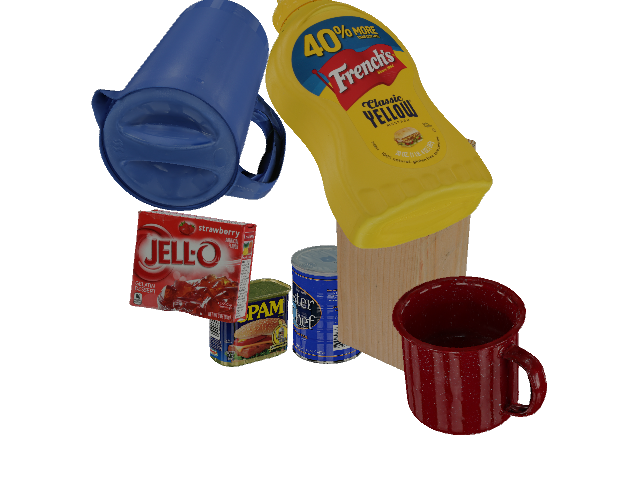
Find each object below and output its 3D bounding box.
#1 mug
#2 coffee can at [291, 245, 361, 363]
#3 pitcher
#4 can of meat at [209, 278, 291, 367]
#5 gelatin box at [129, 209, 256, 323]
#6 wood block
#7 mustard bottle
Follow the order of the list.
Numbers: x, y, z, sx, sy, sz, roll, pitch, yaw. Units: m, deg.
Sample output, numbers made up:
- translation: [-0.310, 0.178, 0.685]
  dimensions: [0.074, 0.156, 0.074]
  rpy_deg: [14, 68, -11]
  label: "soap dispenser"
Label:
- translation: [0.109, 0.087, 0.757]
  dimensions: [0.117, 0.081, 0.093]
  rpy_deg: [20, 40, 38]
  label: "mug"
- translation: [0.010, 0.090, 1.516]
  dimensions: [0.103, 0.140, 0.103]
  rpy_deg: [0, 20, 0]
  label: "coffee can"
- translation: [-0.115, -0.142, 1.072]
  dimensions: [0.145, 0.149, 0.242]
  rpy_deg: [-9, 33, 16]
  label: "pitcher"
- translation: [-0.086, 0.098, 1.285]
  dimensions: [0.101, 0.084, 0.058]
  rpy_deg: [-10, 19, -37]
  label: "can of meat"
- translation: [-0.096, 0.018, 0.798]
  dimensions: [0.089, 0.073, 0.030]
  rpy_deg: [9, 6, 18]
  label: "gelatin box"
- translation: [0.075, 0.006, 0.963]
  dimensions: [0.091, 0.206, 0.090]
  rpy_deg: [22, 41, 30]
  label: "wood block"
- translation: [0.020, -0.090, 0.662]
  dimensions: [0.096, 0.192, 0.058]
  rpy_deg: [-18, -25, -25]
  label: "mustard bottle"
